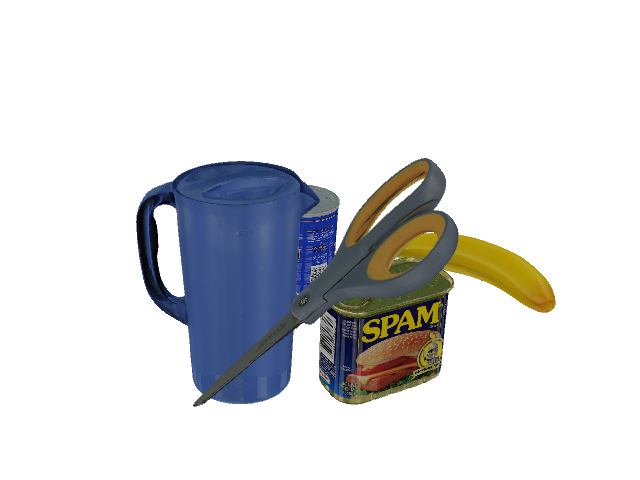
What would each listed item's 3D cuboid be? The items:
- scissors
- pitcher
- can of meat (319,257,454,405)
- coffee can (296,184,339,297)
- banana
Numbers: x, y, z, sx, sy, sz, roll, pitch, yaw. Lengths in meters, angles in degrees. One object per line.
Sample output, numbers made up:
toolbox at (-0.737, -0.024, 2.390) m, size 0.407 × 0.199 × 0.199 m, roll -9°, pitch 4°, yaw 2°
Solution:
scissors at (0.006, 0.039, 0.597) m, size 0.016 × 0.202 × 0.096 m, roll 39°, pitch 3°, yaw -30°
pitcher at (-0.096, 0.045, 1.128) m, size 0.149 × 0.243 × 0.144 m, roll 21°, pitch 30°, yaw 40°
can of meat at (0.048, 0.069, 0.812) m, size 0.101 × 0.084 × 0.058 m, roll -13°, pitch 31°, yaw -26°
coffee can at (-0.029, 0.005, 1.492) m, size 0.103 × 0.140 × 0.103 m, roll 3°, pitch 25°, yaw -2°
banana at (0.150, 0.027, 1.029) m, size 0.198 × 0.037 × 0.069 m, roll 15°, pitch 43°, yaw 38°
